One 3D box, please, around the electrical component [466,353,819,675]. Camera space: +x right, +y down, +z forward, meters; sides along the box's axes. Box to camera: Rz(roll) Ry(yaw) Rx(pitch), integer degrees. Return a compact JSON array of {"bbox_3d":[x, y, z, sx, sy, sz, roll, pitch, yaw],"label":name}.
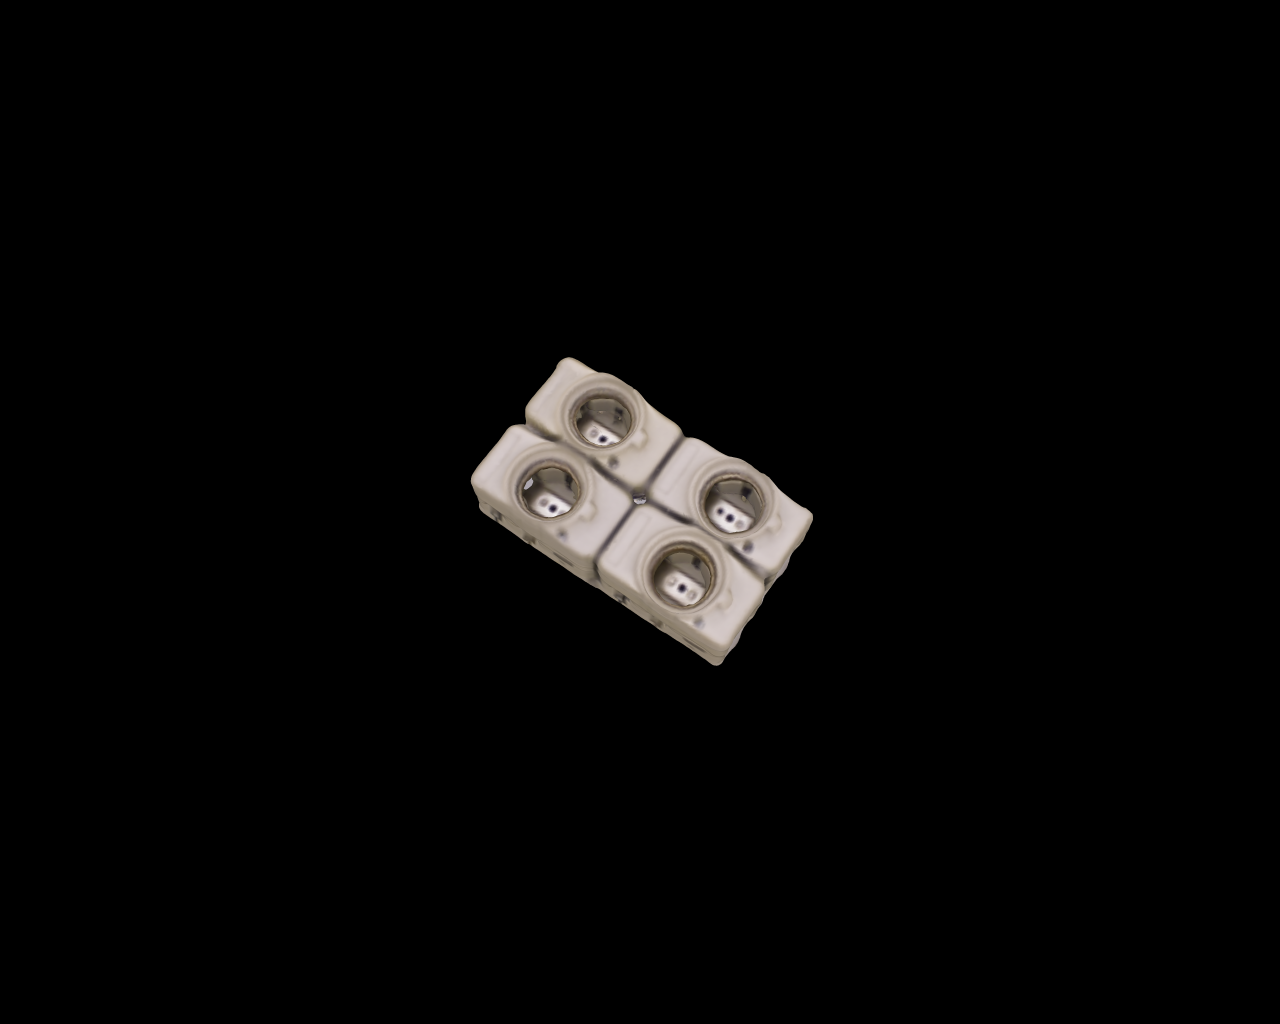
[{"bbox_3d":[0.001,-0.003,0.650,0.186,0.105,0.060,33,-16,11],"label":"electrical component"}]
